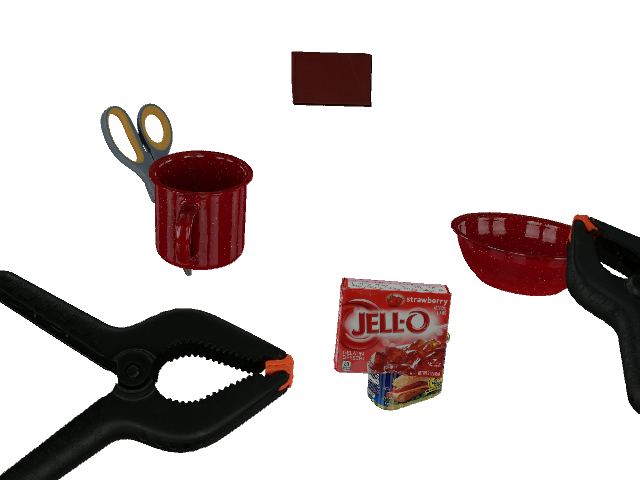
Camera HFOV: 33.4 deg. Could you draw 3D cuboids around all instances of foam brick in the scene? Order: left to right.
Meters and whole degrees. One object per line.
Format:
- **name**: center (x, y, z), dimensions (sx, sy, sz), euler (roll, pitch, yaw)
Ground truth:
- **foam brick**: center (0.010, -0.159, 1.054), dimensions (0.078, 0.051, 0.053), euler (1, 12, -3)

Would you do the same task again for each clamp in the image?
- **clamp**: center (-0.124, 0.081, 0.681), dimensions (0.210, 0.164, 0.036), euler (-9, -26, -8)
- **clamp**: center (0.232, 0.044, 0.727), dimensions (0.120, 0.039, 0.171), euler (-2, 45, -19)

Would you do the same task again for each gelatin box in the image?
- **gelatin box**: center (0.058, 0.071, 0.867), dimensions (0.089, 0.073, 0.030), euler (4, 15, -2)

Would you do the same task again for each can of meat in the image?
- **can of meat**: center (0.108, 0.157, 1.336), dimensions (0.101, 0.084, 0.058), euler (-12, 29, -28)

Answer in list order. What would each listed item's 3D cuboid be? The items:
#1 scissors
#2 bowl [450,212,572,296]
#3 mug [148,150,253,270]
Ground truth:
- **scissors**: center (-0.173, -0.068, 1.194), dimensions (0.016, 0.201, 0.096), euler (-17, 20, 45)
- **bowl**: center (0.214, 0.018, 1.127), dimensions (0.162, 0.055, 0.162), euler (6, 17, -2)
- **mug**: center (-0.110, -0.020, 0.955), dimensions (0.093, 0.081, 0.117), euler (5, 28, 2)
